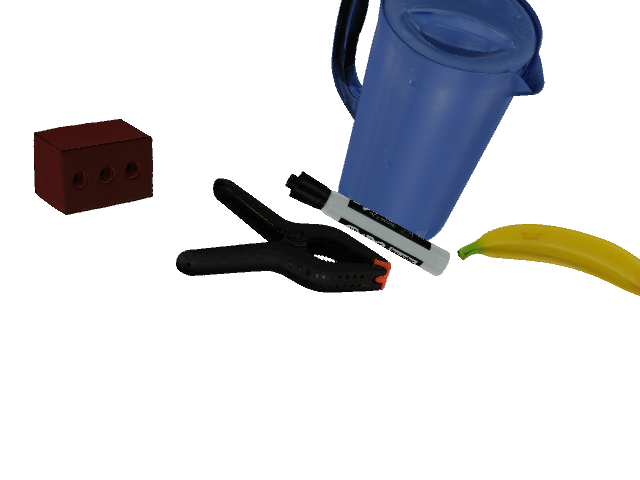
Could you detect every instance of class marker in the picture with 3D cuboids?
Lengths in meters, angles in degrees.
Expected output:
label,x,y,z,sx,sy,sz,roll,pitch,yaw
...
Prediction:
label,x,y,z,sx,sy,sz,roll,pitch,yaw
marker,0.031,-0.012,0.713,0.121,0.020,0.020,29,-6,-10

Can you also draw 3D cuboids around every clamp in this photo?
label,x,y,z,sx,sy,sz,roll,pitch,yaw
clamp,-0.036,0.012,1.069,0.210,0.036,0.164,20,34,6

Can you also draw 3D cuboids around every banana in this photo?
label,x,y,z,sx,sy,sz,roll,pitch,yaw
banana,0.238,0.017,1.043,0.198,0.037,0.069,10,47,25

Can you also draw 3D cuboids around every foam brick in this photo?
label,x,y,z,sx,sy,sz,roll,pitch,yaw
foam brick,-0.177,-0.059,0.830,0.078,0.053,0.051,-15,32,-34

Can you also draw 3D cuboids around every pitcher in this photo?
label,x,y,z,sx,sy,sz,roll,pitch,yaw
pitcher,0.082,-0.113,0.933,0.145,0.149,0.243,2,-39,-13
